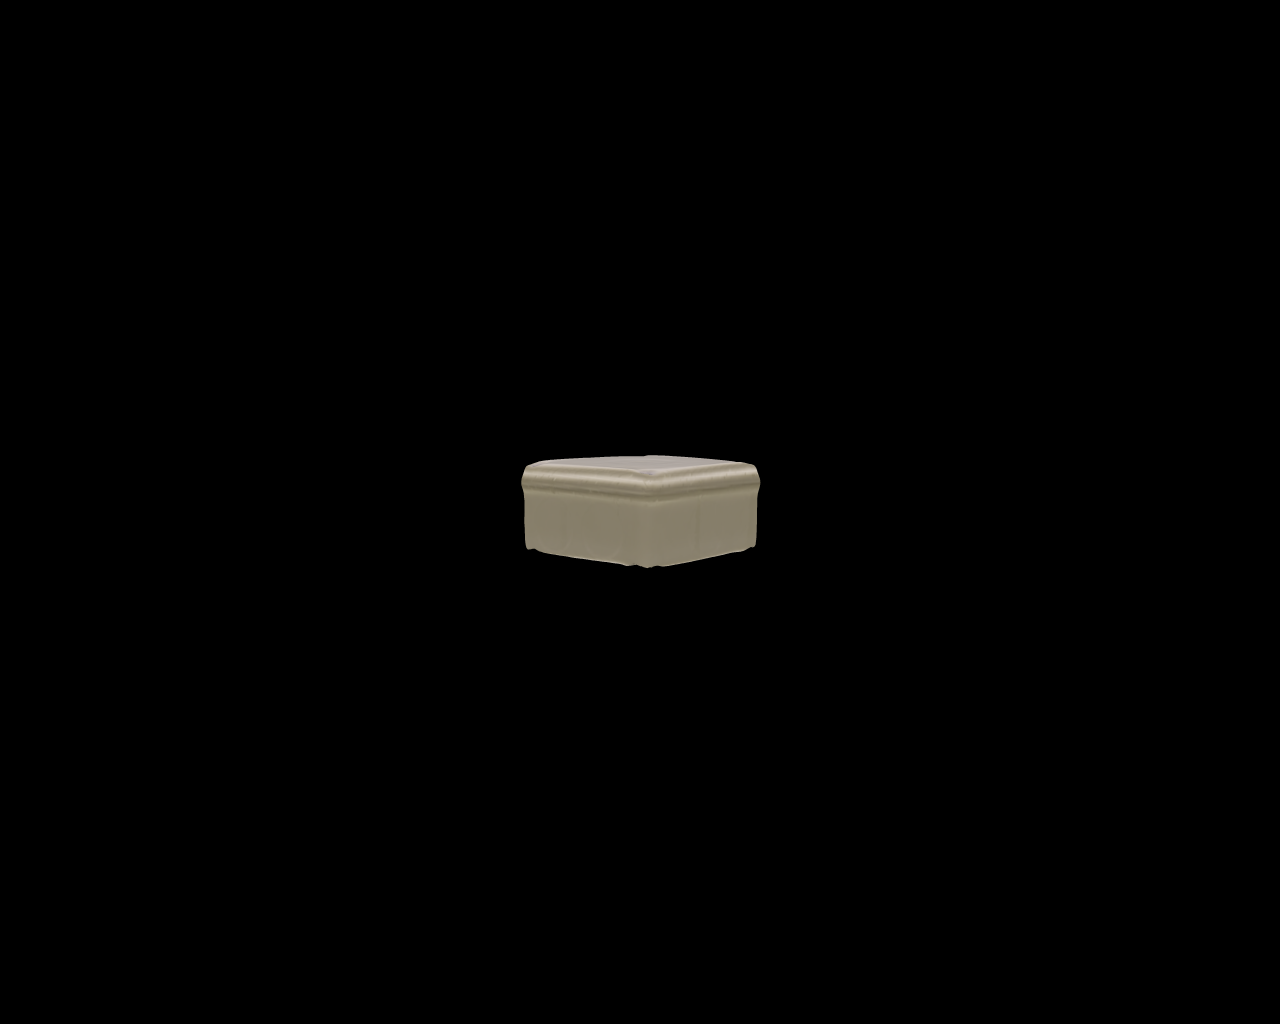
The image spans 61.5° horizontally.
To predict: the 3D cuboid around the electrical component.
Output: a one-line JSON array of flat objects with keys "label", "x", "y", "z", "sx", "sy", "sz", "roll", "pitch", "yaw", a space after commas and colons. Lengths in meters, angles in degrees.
[{"label": "electrical component", "x": 0.001, "y": -0.003, "z": 0.650, "sx": 0.109, "sy": 0.056, "sz": 0.109, "roll": 6, "pitch": 9, "yaw": 43}]
